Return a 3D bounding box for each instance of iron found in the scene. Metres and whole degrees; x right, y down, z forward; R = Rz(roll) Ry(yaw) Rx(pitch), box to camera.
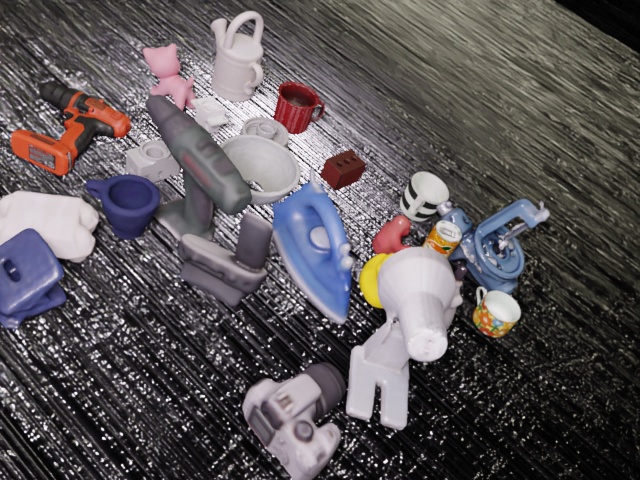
[{"bbox_3d":[0.009,0.004,0.995,0.119,0.141,0.257,-9,54,-28],"label":"iron"}]

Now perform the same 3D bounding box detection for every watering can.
[{"bbox_3d":[-0.181,-0.414,1.252,0.172,0.194,0.101,31,46,7],"label":"watering can"}]

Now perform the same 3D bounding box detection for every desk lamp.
[{"bbox_3d":[0.129,0.144,0.868,0.118,0.213,0.203,16,46,-8],"label":"desk lamp"}]

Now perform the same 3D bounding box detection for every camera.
[{"bbox_3d":[-0.015,0.238,0.805,0.137,0.101,0.143,-27,64,-37],"label":"camera"}]

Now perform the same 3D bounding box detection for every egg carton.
[{"bbox_3d":[-0.426,-0.018,0.888,0.150,0.069,0.107,6,49,-18],"label":"egg carton"}]

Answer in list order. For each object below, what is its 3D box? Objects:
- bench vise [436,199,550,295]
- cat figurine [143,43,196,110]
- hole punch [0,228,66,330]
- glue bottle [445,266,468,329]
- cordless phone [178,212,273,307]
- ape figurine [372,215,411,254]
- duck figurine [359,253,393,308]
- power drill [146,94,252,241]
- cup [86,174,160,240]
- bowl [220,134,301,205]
[{"bbox_3d":[0.313,-0.011,1.076,0.207,0.219,0.122,29,46,4],"label":"bench vise"},{"bbox_3d":[-0.309,-0.347,1.194,0.127,0.117,0.067,39,47,14],"label":"cat figurine"},{"bbox_3d":[-0.424,0.053,0.810,0.101,0.091,0.108,-27,64,-37],"label":"hole punch"},{"bbox_3d":[0.205,0.100,0.967,0.037,0.173,0.078,-25,63,-36],"label":"glue bottle"},{"bbox_3d":[-0.144,0.005,0.901,0.147,0.185,0.094,24,46,0],"label":"cordless phone"},{"bbox_3d":[0.145,-0.009,1.096,0.076,0.092,0.077,3,49,-19],"label":"ape figurine"},{"bbox_3d":[0.118,0.059,1.029,0.077,0.086,0.104,13,47,-11],"label":"duck figurine"},{"bbox_3d":[-0.214,-0.099,0.948,0.229,0.208,0.076,40,48,15],"label":"power drill"},{"bbox_3d":[-0.326,-0.050,0.939,0.118,0.095,0.091,17,46,-7],"label":"cup"},{"bbox_3d":[-0.124,-0.122,1.099,0.168,0.074,0.167,12,47,-12],"label":"bowl"}]
